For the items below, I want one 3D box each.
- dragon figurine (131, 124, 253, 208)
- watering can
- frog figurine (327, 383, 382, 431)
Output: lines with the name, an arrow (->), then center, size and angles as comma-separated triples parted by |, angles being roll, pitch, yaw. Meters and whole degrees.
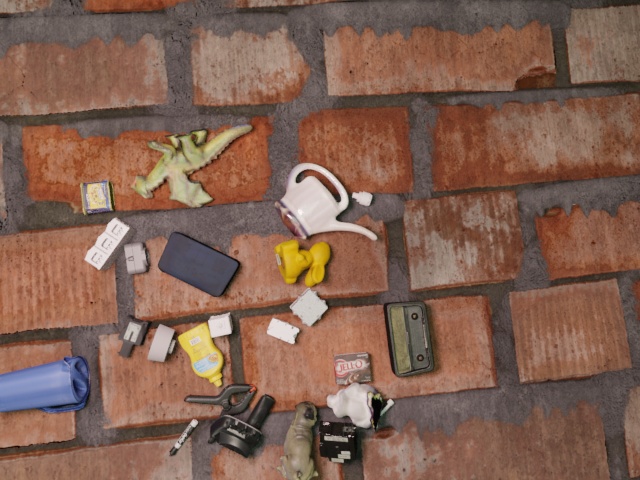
dragon figurine -> -0.402, -0.225, 1.638 | 0.411, 0.123, 0.240 | -9, 102, -4
watering can -> 0.005, -0.082, 1.636 | 0.225, 0.103, 0.349 | -38, 84, -8
frog figurine -> 0.108, 0.512, 1.599 | 0.159, 0.125, 0.135 | -5, 111, 32
